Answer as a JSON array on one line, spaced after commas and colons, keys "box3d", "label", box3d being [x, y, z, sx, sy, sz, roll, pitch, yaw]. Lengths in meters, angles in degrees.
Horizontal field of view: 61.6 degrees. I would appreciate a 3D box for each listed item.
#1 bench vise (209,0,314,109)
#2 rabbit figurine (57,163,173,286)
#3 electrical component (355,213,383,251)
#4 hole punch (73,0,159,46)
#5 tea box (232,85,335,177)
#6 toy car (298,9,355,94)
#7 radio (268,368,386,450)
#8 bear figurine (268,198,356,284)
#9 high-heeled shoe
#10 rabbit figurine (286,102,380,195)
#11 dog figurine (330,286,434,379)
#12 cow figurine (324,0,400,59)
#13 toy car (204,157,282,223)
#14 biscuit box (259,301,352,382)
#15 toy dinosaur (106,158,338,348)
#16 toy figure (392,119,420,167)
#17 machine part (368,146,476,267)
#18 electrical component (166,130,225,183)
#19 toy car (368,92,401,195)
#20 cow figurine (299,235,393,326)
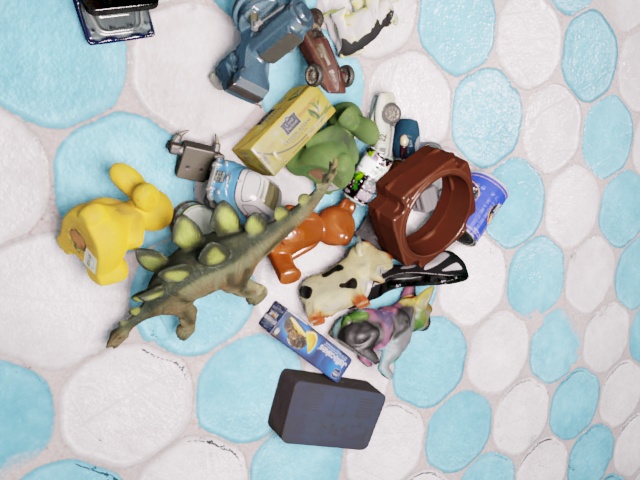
[{"box3d": [-0.104, -0.353, 0.883, 0.129, 0.224, 0.240, 8, 65, -35], "label": "bench vise"}, {"box3d": [-0.304, -0.039, 0.837, 0.173, 0.122, 0.162, -28, 147, -47], "label": "rabbit figurine"}, {"box3d": [0.128, -0.011, 1.118, 0.075, 0.048, 0.119, -61, 146, -4], "label": "electrical component"}, {"box3d": [-0.311, -0.362, 0.805, 0.142, 0.092, 0.116, -19, 78, -23], "label": "hole punch"}, {"box3d": [-0.065, -0.195, 0.954, 0.169, 0.098, 0.068, -51, 118, -15], "label": "tea box"}, {"box3d": [-0.007, -0.339, 0.935, 0.089, 0.053, 0.202, -9, 65, -40], "label": "toy car"}, {"box3d": [0.015, 0.351, 1.110, 0.229, 0.073, 0.131, 17, 91, -29], "label": "radio"}, {"box3d": [-0.004, -0.006, 1.008, 0.196, 0.132, 0.120, -5, 121, -24], "label": "bear figurine"}, {"box3d": [0.181, 0.097, 1.102, 0.249, 0.145, 0.086, -39, 149, -16], "label": "high-heeled shoe"}, {"box3d": [0.031, -0.192, 0.993, 0.121, 0.159, 0.170, 28, 69, -21], "label": "rabbit figurine"}, {"box3d": [0.146, 0.163, 1.134, 0.191, 0.109, 0.219, 44, 73, -25], "label": "dog figurine"}, {"box3d": [0.093, -0.413, 1.021, 0.167, 0.068, 0.098, -31, 118, -18], "label": "cow figurine"}, {"box3d": [-0.118, -0.075, 0.914, 0.161, 0.103, 0.109, 49, 49, -56], "label": "toy car"}, {"box3d": [-0.025, 0.203, 1.066, 0.202, 0.063, 0.059, 42, 79, -28], "label": "biscuit box"}, {"box3d": [-0.155, 0.033, 0.848, 0.471, 0.105, 0.198, -34, 150, 2], "label": "toy dinosaur"}, {"box3d": [0.172, -0.171, 1.110, 0.064, 0.058, 0.154, 2, 96, -50], "label": "toy figure"}, {"box3d": [0.203, -0.061, 1.039, 0.201, 0.087, 0.200, -36, 133, -14], "label": "machine part"}, {"box3d": [-0.210, -0.143, 0.915, 0.102, 0.045, 0.078, 3, 126, -27], "label": "electrical component"}, {"box3d": [0.121, -0.191, 1.069, 0.056, 0.073, 0.201, 5, 97, -7], "label": "toy car"}, {"box3d": [0.050, 0.076, 1.049, 0.195, 0.085, 0.127, -24, 75, 6], "label": "cow figurine"}]
